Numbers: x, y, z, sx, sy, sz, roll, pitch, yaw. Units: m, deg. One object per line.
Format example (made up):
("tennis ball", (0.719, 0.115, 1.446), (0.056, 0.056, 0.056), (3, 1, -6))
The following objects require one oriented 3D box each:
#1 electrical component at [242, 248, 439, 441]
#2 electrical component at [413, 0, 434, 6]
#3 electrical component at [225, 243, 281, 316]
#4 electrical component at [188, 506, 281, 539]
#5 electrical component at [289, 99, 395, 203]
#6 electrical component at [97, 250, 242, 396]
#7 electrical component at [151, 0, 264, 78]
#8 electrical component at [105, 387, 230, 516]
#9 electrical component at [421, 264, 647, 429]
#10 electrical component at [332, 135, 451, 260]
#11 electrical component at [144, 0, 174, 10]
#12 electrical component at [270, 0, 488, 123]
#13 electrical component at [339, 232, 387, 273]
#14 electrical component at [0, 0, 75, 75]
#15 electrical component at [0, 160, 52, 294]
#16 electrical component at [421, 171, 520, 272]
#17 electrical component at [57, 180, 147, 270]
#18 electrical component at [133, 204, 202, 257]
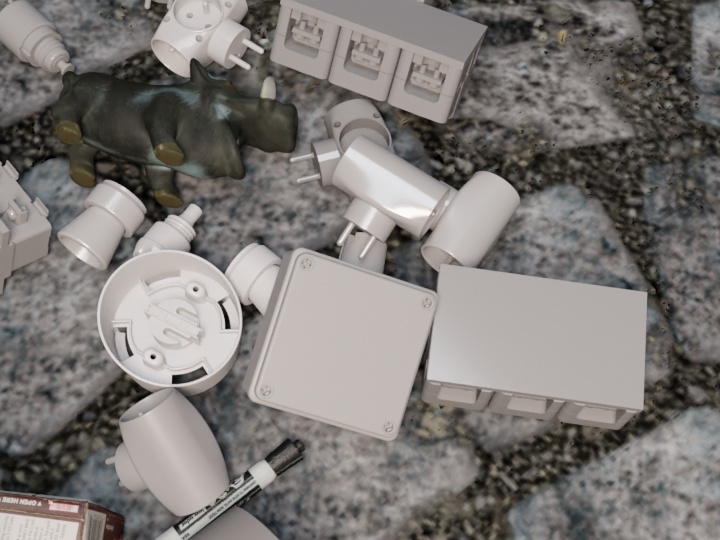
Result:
("electrical component", (-0.014, 0.051, 0.751), (0.109, 0.056, 0.108), (18, 86, -13))
("electrical component", (0.042, -0.259, 0.916), (0.056, 0.050, 0.089), (21, 68, 6))
("electrical component", (-0.068, 0.012, 0.801), (0.055, 0.045, 0.045), (38, 71, 13))
("electrical component", (-0.072, 0.204, 0.694), (0.099, 0.099, 0.064), (43, 66, 15))
("electrical component", (-0.015, -0.087, 0.844), (0.079, 0.044, 0.077), (-14, 68, -8))
("electrical component", (-0.134, 0.041, 0.775), (0.099, 0.064, 0.099), (1, 67, -2))
("electrical component", (-0.117, -0.192, 0.885), (0.079, 0.044, 0.077), (32, 70, 10))
("electrical component", (-0.142, 0.130, 0.742), (0.079, 0.043, 0.077), (-22, 104, 26))
("electrical component", (0.124, 0.057, 0.780), (0.150, 0.061, 0.089), (8, 67, 1))
("electrical component", (0.013, -0.046, 0.788), (0.077, 0.043, 0.079), (32, 89, 8))
("electrical component", (-0.165, -0.252, 0.908), (0.077, 0.044, 0.079), (2, 67, 2))
("electrical component", (0.015, -0.178, 0.861), (0.150, 0.061, 0.089), (21, 35, 7))
("electrical component", (0.000, 0.000, 0.812), (0.040, 0.040, 0.046), (11, 62, 2))
("electrical component", (-0.264, -0.186, 0.879), (0.078, 0.040, 0.040), (42, 72, 14))
("electrical component", (-0.290, -0.052, 0.808), (0.063, 0.078, 0.121), (-30, 70, -37))
("electrical component", (0.070, -0.043, 0.830), (0.079, 0.043, 0.077), (32, 70, 11))
("electrical component", (-0.195, -0.034, 0.816), (0.045, 0.045, 0.055), (30, 69, 10))
("electrical component", (-0.143, -0.025, 0.820), (0.035, 0.035, 0.061), (32, 65, 11))
